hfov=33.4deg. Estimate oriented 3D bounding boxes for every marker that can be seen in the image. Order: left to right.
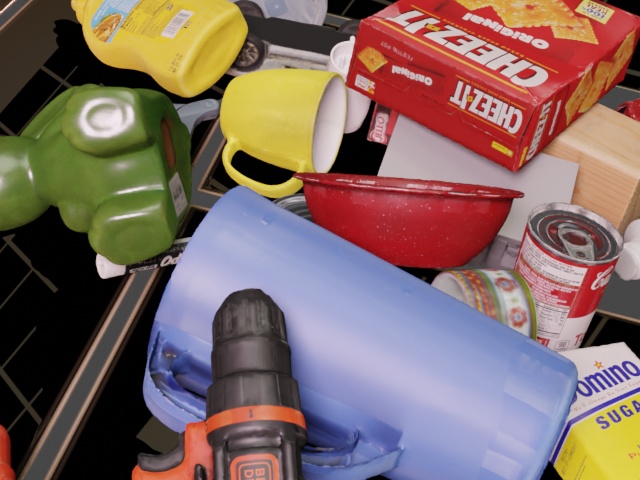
[{"bbox_3d":[-0.105,0.008,0.788,0.120,0.020,0.020,-11,42,-29],"label":"marker"}]

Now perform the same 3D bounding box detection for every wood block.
[{"bbox_3d":[0.189,-0.081,0.940,0.206,0.091,0.090,30,40,22],"label":"wood block"}]

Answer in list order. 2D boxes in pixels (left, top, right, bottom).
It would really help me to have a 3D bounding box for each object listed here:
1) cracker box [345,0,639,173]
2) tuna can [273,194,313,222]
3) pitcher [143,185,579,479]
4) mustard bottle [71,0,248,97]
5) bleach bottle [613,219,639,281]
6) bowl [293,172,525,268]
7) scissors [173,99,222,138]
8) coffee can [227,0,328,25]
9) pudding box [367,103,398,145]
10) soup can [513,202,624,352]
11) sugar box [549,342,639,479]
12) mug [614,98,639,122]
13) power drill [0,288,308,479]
[{"bbox_3d":[0.150,-0.158,0.892,0.164,0.072,0.213,30,41,23],"label":"cracker box"},{"bbox_3d":[-0.005,0.001,0.816,0.086,0.034,0.086,8,36,-6],"label":"tuna can"},{"bbox_3d":[0.022,0.079,0.646,0.243,0.149,0.145,25,-5,11],"label":"pitcher"},{"bbox_3d":[-0.166,-0.201,1.003,0.192,0.058,0.096,25,70,32],"label":"mustard bottle"},{"bbox_3d":[0.345,-0.014,0.922,0.250,0.068,0.103,-15,38,-29],"label":"bleach bottle"},{"bbox_3d":[0.059,-0.014,0.746,0.162,0.055,0.162,5,6,-1],"label":"bowl"},{"bbox_3d":[-0.100,-0.105,0.948,0.201,0.016,0.096,-8,42,-26],"label":"scissors"},{"bbox_3d":[-0.049,-0.274,1.118,0.102,0.103,0.140,5,36,-10],"label":"coffee can"},{"bbox_3d":[0.084,-0.149,1.001,0.039,0.090,0.113,23,36,11],"label":"pudding box"},{"bbox_3d":[0.168,0.034,0.766,0.068,0.102,0.068,8,36,-6],"label":"soup can"},{"bbox_3d":[0.203,0.141,0.680,0.093,0.048,0.176,-6,41,-25],"label":"sugar box"},{"bbox_3d":[0.304,-0.085,0.987,0.093,0.082,0.117,-2,38,-19],"label":"mug"},{"bbox_3d":[-0.099,0.116,0.540,0.187,0.057,0.184,-6,61,1],"label":"power drill"}]
